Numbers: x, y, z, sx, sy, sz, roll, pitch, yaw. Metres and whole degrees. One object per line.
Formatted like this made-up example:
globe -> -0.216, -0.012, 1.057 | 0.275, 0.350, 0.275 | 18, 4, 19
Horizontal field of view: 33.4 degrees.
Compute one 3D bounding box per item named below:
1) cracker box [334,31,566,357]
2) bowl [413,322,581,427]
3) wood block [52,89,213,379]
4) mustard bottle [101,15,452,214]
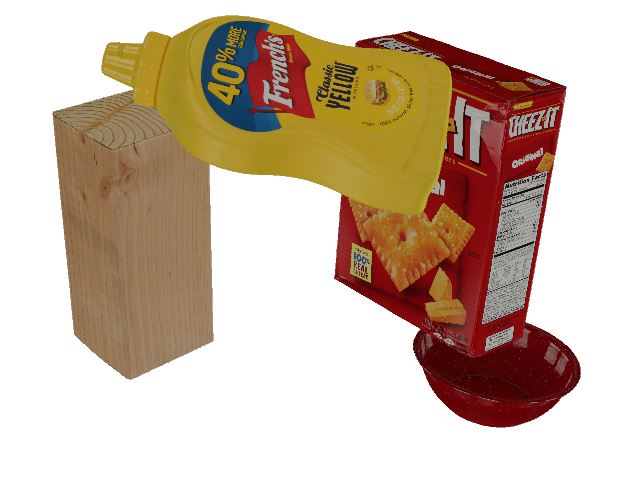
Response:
cracker box -> 0.092, -0.038, 0.840 | 0.071, 0.214, 0.164 | -18, 34, -37
bowl -> 0.167, 0.133, 1.039 | 0.162, 0.055, 0.162 | 4, 26, -2
wood block -> -0.149, -0.006, 0.864 | 0.090, 0.206, 0.090 | -23, 38, -36
mustard bottle -> -0.026, -0.079, 0.594 | 0.191, 0.096, 0.058 | 13, -33, -3
